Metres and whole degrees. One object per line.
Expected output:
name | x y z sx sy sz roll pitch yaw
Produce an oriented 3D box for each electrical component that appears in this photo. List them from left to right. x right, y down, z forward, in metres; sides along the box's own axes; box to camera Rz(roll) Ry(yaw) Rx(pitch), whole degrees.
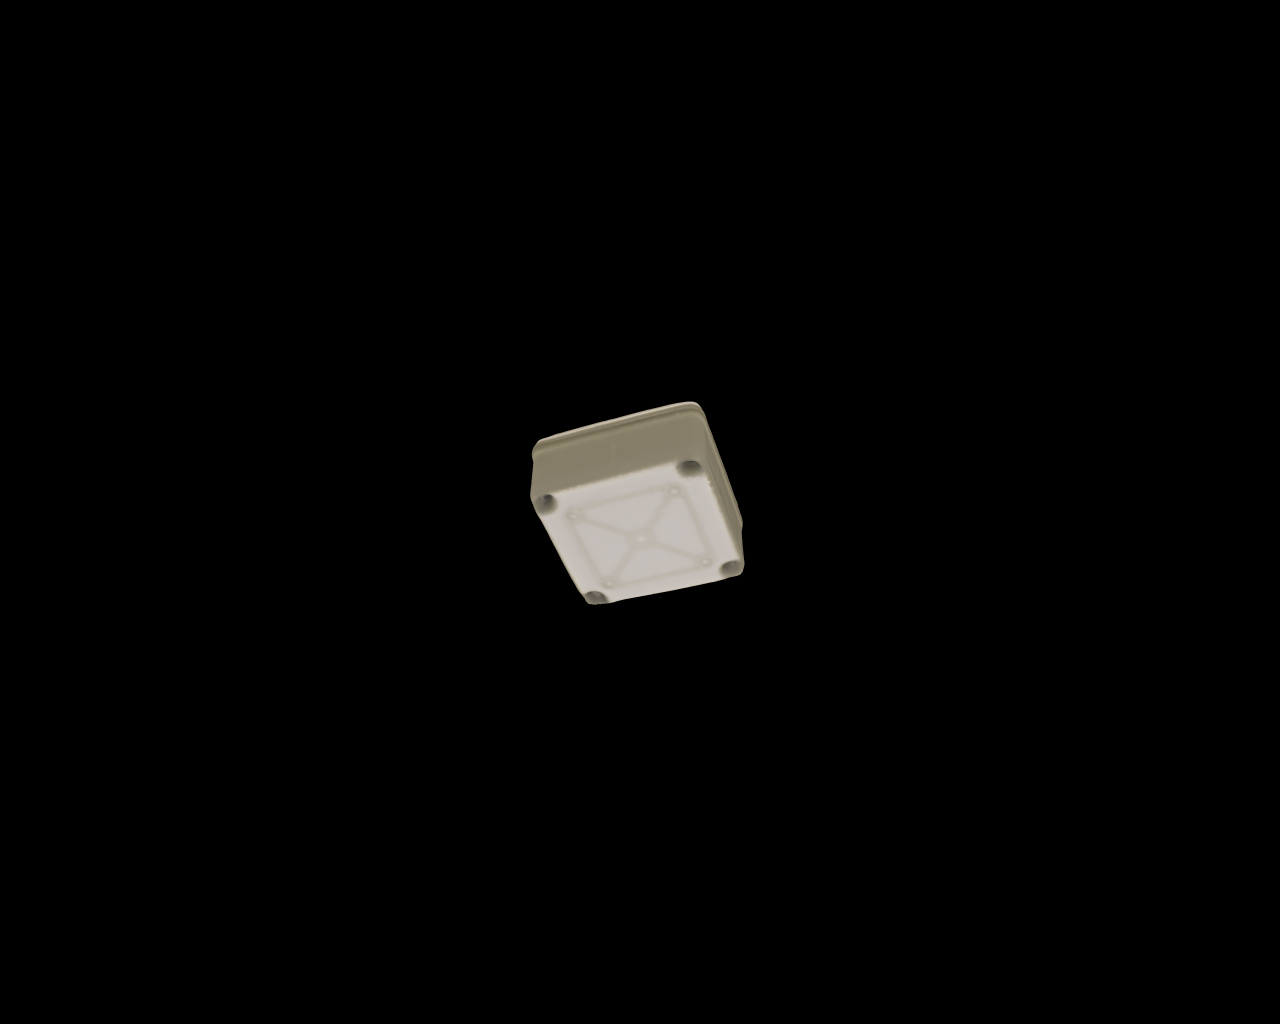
electrical component | 0.001 -0.003 0.650 0.109 0.056 0.108 -13 -47 12
